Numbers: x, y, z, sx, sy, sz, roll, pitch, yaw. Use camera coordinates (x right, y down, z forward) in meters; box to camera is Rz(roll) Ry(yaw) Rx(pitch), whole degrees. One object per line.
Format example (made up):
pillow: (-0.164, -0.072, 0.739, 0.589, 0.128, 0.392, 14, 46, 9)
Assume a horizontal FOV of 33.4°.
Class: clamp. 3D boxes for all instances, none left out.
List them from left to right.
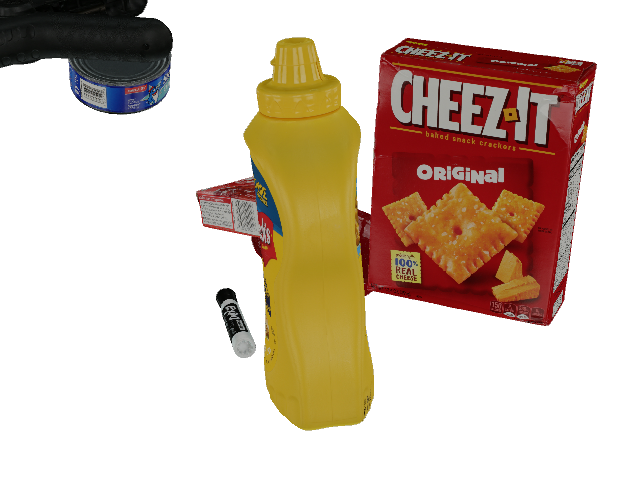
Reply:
clamp: (-0.175, -0.130, 0.642, 0.171, 0.039, 0.120, -3, 22, -6)

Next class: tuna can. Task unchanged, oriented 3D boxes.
tuna can: (-0.170, -0.144, 0.903, 0.086, 0.034, 0.086, 5, 43, -5)

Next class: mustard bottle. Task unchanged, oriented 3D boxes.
mustard bottle: (-0.006, -0.007, 0.544, 0.058, 0.192, 0.096, -6, 22, -5)

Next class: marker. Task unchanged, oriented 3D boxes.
marker: (-0.076, 0.070, 0.945, 0.020, 0.020, 0.121, 0, 19, -13)

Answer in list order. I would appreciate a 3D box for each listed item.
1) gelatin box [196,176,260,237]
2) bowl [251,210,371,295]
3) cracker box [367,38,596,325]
gelatin box: (-0.036, -0.028, 0.759, 0.073, 0.030, 0.089, -17, 15, -31)
bowl: (0.005, 0.022, 1.138, 0.162, 0.055, 0.162, 5, 32, -4)
cracker box: (0.128, -0.048, 0.886, 0.164, 0.214, 0.072, 12, 26, 21)
